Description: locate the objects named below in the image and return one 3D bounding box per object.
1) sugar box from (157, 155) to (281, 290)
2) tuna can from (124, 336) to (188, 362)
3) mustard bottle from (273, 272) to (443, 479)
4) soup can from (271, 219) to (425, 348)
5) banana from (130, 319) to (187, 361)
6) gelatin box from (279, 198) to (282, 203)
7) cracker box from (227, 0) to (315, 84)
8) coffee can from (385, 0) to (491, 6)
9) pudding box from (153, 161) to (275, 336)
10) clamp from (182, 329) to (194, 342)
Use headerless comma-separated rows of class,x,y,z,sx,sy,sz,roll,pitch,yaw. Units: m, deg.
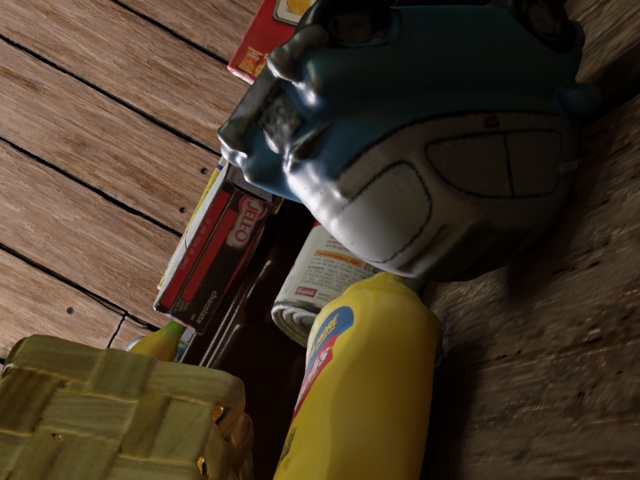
sugar box,-0.053,-0.033,0.816,0.176,0.048,0.093,-59,-11,24
tuna can,-0.127,0.117,0.824,0.086,0.033,0.086,-15,71,50
mustard bottle,0.014,0.075,0.432,0.191,0.058,0.096,-70,0,-54
soup can,0.025,0.009,0.569,0.102,0.068,0.069,-64,7,-22
banana,-0.117,0.109,0.628,0.070,0.037,0.197,-60,10,29
gelatin box,-0.005,0.001,0.797,0.089,0.073,0.030,-60,7,11
cracker box,0.028,-0.224,1.063,0.214,0.164,0.072,-61,9,5
coffee can,0.058,-0.102,0.630,0.103,0.102,0.140,-63,7,-11
pudding box,-0.063,0.000,0.663,0.090,0.039,0.113,-60,9,9
clamp,-0.107,0.116,0.859,0.172,0.039,0.120,-37,49,50
